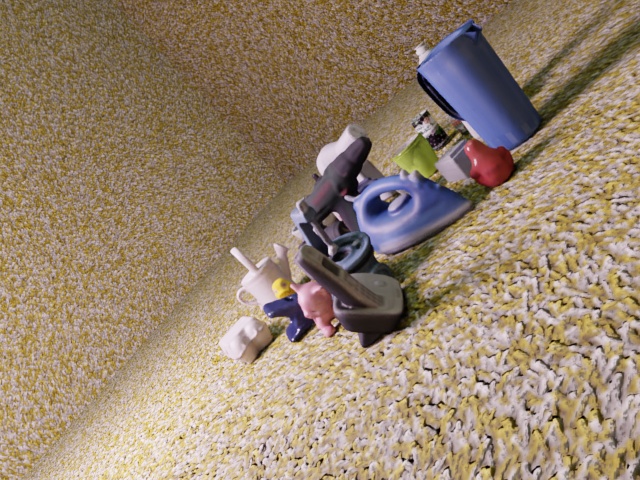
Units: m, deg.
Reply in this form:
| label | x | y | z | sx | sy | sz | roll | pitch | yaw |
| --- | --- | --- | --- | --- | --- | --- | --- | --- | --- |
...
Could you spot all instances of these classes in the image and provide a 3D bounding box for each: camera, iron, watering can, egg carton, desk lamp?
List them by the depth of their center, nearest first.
| label | x | y | z | sx | sy | sz | roll | pitch | yaw |
| --- | --- | --- | --- | --- | --- | --- | --- | --- | --- |
| iron | 0.158 | -0.072 | 1.097 | 0.257 | 0.141 | 0.119 | -29 | 18 | 52 |
| egg carton | -0.173 | 0.231 | 1.322 | 0.107 | 0.069 | 0.150 | -48 | 12 | -20 |
| camera | 0.013 | 0.005 | 1.424 | 0.136 | 0.101 | 0.143 | -31 | 16 | 46 |
| watering can | -0.146 | 0.083 | 1.450 | 0.173 | 0.194 | 0.100 | -49 | 13 | -26 |
| desk lamp | 0.114 | -0.204 | 1.550 | 0.202 | 0.213 | 0.118 | -28 | 19 | 54 |

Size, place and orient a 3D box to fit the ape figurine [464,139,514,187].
| label | x | y | z | sx | sy | sz | roll | pitch | yaw |
| --- | --- | --- | --- | --- | --- | --- | --- | --- | --- |
| ape figurine | 0.292 | -0.142 | 1.012 | 0.077 | 0.092 | 0.076 | -38 | 13 | 26 |

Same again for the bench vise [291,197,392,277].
| label | x | y | z | sx | sy | sz | roll | pitch | yaw |
| --- | --- | --- | --- | --- | --- | --- | --- | --- | --- |
| bench vise | 0.005 | 0.028 | 1.058 | 0.207 | 0.220 | 0.122 | -31 | 17 | 47 |

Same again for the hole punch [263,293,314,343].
| label | x | y | z | sx | sy | sz | roll | pitch | yaw |
| --- | --- | --- | --- | --- | --- | --- | --- | --- | --- |
| hole punch | -0.056 | 0.142 | 1.184 | 0.101 | 0.091 | 0.108 | -45 | 11 | -6 |

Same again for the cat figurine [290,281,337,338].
| label | x | y | z | sx | sy | sz | roll | pitch | yaw |
| --- | --- | --- | --- | --- | --- | --- | --- | --- | --- |
| cat figurine | -0.007 | 0.113 | 1.051 | 0.067 | 0.118 | 0.127 | -45 | 11 | -8 |

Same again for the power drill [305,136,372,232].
| label | x | y | z | sx | sy | sz | roll | pitch | yaw |
| --- | --- | --- | --- | --- | --- | --- | --- | --- | --- |
| power drill | 0.079 | -0.082 | 1.236 | 0.229 | 0.208 | 0.075 | -38 | 13 | 25 |

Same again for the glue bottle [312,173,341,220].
| label | x | y | z | sx | sy | sz | roll | pitch | yaw |
| --- | --- | --- | --- | --- | --- | --- | --- | --- | --- |
| glue bottle | 0.038 | -0.122 | 1.617 | 0.078 | 0.173 | 0.037 | -28 | 19 | 52 |

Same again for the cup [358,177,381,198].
| label | x | y | z | sx | sy | sz | roll | pitch | yaw |
| --- | --- | --- | --- | --- | --- | --- | --- | --- | --- |
| cup | 0.128 | -0.100 | 1.425 | 0.117 | 0.095 | 0.092 | -31 | 17 | 48 |

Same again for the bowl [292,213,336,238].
| label | x | y | z | sx | sy | sz | roll | pitch | yaw |
| --- | --- | --- | --- | --- | --- | --- | --- | --- | --- |
| bowl | -0.004 | -0.053 | 1.768 | 0.167 | 0.075 | 0.167 | -41 | 11 | 11 |

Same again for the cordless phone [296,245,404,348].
| label | x | y | z | sx | sy | sz | roll | pitch | yaw |
| --- | --- | --- | --- | --- | --- | --- | --- | --- | --- |
| cordless phone | 0.043 | 0.061 | 0.894 | 0.094 | 0.185 | 0.147 | -40 | 12 | 15 |

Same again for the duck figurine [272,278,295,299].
| label | x | y | z | sx | sy | sz | roll | pitch | yaw |
| --- | --- | --- | --- | --- | --- | --- | --- | --- | --- |
| duck figurine | -0.072 | 0.123 | 1.325 | 0.077 | 0.086 | 0.104 | -41 | 11 | 11 |
